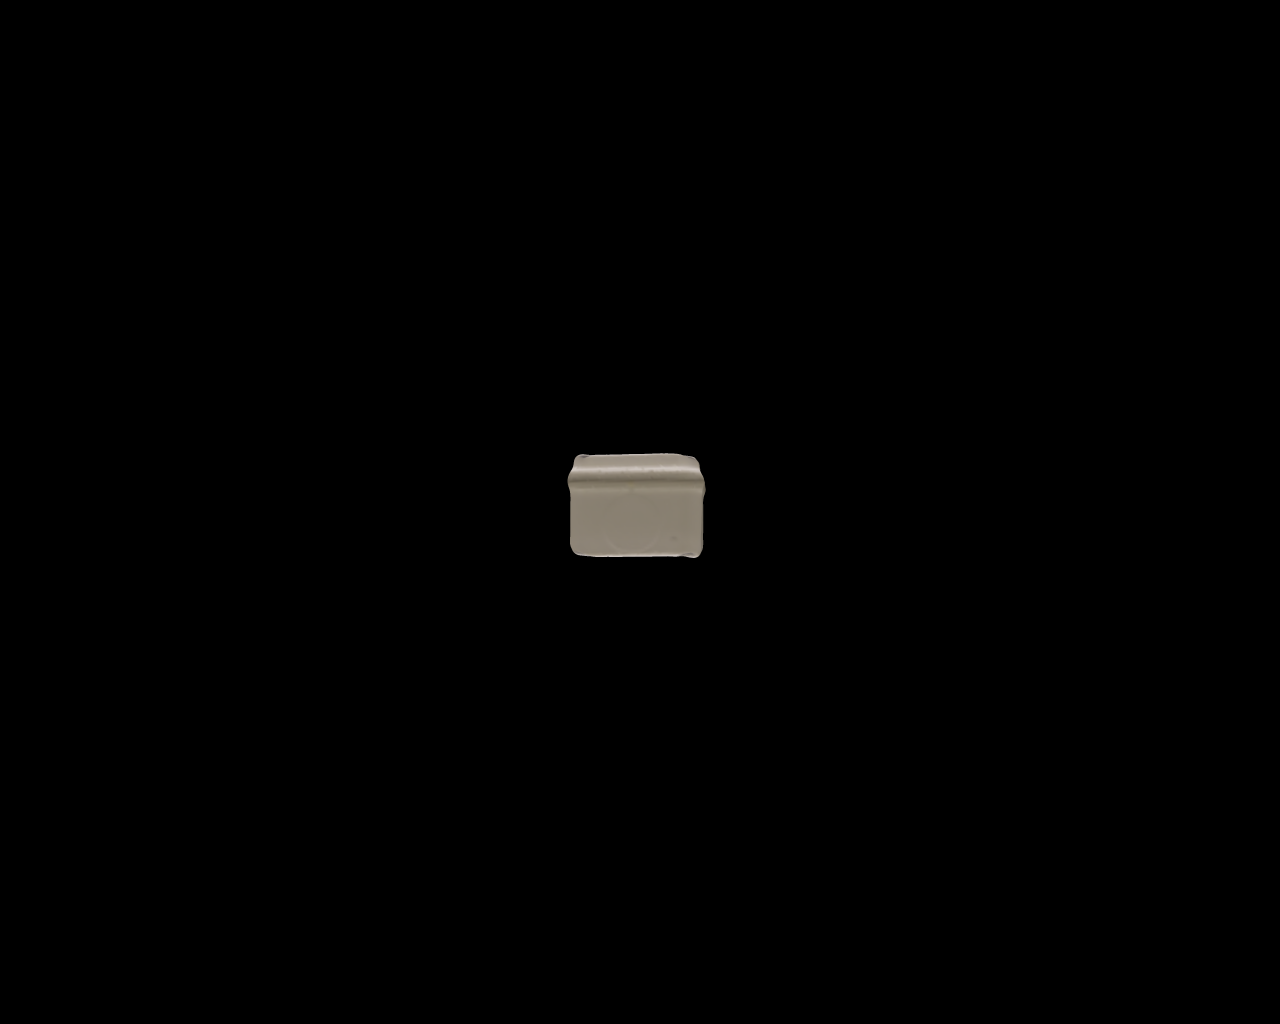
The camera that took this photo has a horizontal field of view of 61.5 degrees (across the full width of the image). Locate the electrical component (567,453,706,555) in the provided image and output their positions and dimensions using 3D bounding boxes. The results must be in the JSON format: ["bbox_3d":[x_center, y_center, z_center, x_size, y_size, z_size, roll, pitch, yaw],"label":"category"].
[{"bbox_3d":[0.001,-0.003,0.650,0.078,0.057,0.113,0,-2,4],"label":"electrical component"}]
